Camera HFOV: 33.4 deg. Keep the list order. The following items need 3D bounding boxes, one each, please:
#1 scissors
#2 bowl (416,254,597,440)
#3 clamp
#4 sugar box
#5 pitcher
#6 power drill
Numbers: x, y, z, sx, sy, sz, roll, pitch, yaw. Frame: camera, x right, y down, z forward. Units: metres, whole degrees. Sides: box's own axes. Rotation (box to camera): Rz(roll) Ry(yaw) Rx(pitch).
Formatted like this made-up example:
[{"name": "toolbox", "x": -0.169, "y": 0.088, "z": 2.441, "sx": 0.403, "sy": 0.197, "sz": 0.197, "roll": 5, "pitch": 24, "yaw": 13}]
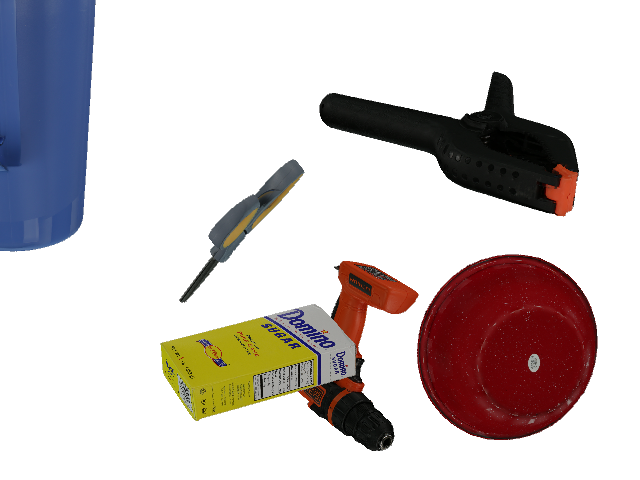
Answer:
[{"name": "scissors", "x": -0.082, "y": 0.009, "z": 0.839, "sx": 0.202, "sy": 0.016, "sz": 0.096, "roll": -46, "pitch": -5, "yaw": 34}, {"name": "bowl", "x": 0.165, "y": 0.095, "z": 0.882, "sx": 0.162, "sy": 0.162, "sz": 0.055, "roll": 0, "pitch": 7, "yaw": -11}, {"name": "clamp", "x": 0.102, "y": -0.071, "z": 0.750, "sx": 0.164, "sy": 0.036, "sz": 0.210, "roll": -8, "pitch": 29, "yaw": -16}, {"name": "sugar box", "x": -0.062, "y": 0.118, "z": 1.071, "sx": 0.176, "sy": 0.048, "sz": 0.093, "roll": -16, "pitch": 32, "yaw": -22}, {"name": "pitcher", "x": -0.240, "y": -0.114, "z": 0.821, "sx": 0.145, "sy": 0.243, "sz": 0.148, "roll": 25, "pitch": 32, "yaw": 35}, {"name": "power drill", "x": 0.046, "y": 0.131, "z": 1.251, "sx": 0.057, "sy": 0.188, "sz": 0.185, "roll": 12, "pitch": 13, "yaw": -42}]
